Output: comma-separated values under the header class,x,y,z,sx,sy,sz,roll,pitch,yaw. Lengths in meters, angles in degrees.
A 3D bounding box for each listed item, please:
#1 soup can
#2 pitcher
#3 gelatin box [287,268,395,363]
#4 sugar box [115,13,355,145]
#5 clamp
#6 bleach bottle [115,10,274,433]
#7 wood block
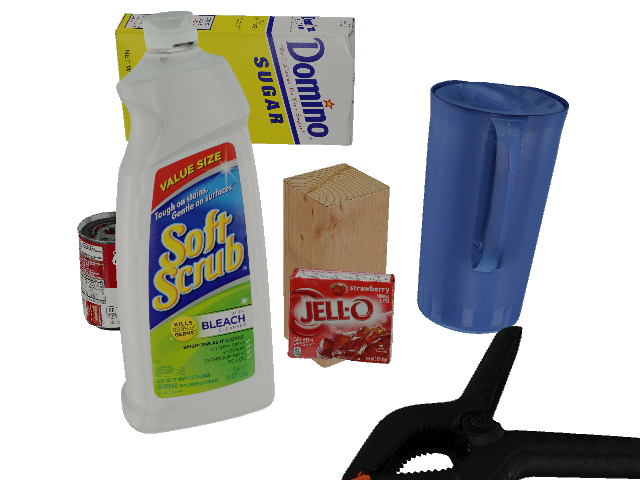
class,x,y,z,sx,sy,sz,roll,pitch,yaw
soup can,-0.207,0.031,1.074,0.068,0.102,0.068,2,26,-1
pitcher,0.163,-0.030,1.061,0.148,0.243,0.145,-16,30,-42
gelatin box,0.017,0.064,0.908,0.089,0.073,0.030,3,15,7
sugar box,-0.062,-0.122,0.813,0.176,0.093,0.048,2,32,4
clamp,0.099,0.124,0.691,0.209,0.036,0.165,-14,32,-20
bleach bottle,-0.087,-0.011,0.654,0.102,0.251,0.068,-10,21,-14
wood block,0.016,0.029,1.232,0.090,0.206,0.090,-17,31,-31
